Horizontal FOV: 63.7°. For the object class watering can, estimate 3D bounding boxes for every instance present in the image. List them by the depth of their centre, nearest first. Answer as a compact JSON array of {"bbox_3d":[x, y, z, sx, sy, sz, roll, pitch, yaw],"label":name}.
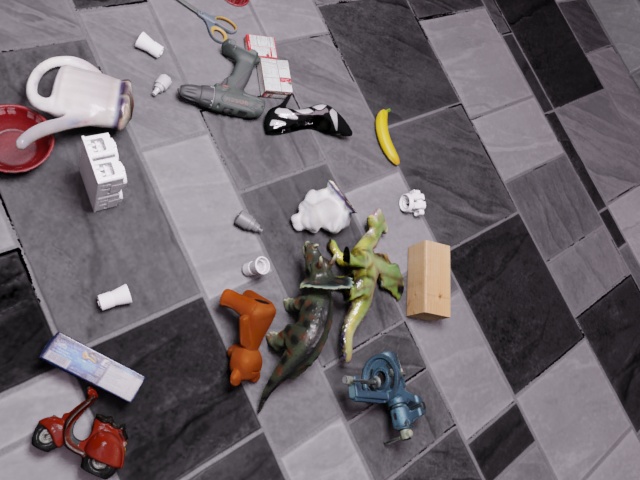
[{"bbox_3d":[-0.539,-0.298,1.155,0.224,0.102,0.356,9,46,-23],"label":"watering can"}]

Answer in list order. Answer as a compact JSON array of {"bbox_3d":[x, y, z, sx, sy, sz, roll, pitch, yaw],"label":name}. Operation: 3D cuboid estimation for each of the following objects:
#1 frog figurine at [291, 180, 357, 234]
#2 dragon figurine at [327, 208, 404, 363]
[{"bbox_3d":[0.004,-0.070,1.389,0.159,0.124,0.136,-38,103,5],"label":"frog figurine"},{"bbox_3d":[0.141,0.112,1.382,0.242,0.121,0.415,7,74,-32],"label":"dragon figurine"}]
